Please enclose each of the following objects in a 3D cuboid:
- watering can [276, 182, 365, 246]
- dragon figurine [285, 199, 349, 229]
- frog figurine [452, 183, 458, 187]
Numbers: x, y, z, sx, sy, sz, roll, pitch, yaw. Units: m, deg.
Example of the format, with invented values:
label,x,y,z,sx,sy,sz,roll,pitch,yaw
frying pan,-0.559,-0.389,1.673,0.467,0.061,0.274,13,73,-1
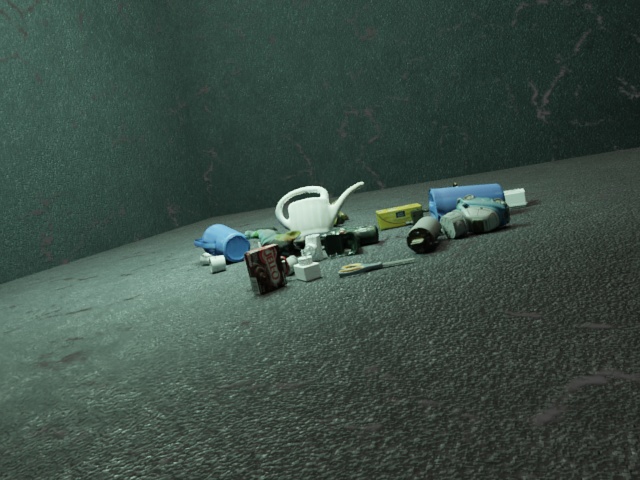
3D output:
label,x,y,z,sx,sy,sz,roll,pitch,yaw
watering can,0.006,-0.096,1.903,0.347,0.226,0.103,-10,-11,11
dragon figurine,-0.025,-0.079,2.323,0.413,0.123,0.239,-14,-9,-32
frog figurine,0.563,-0.138,1.935,0.159,0.122,0.137,25,2,3
